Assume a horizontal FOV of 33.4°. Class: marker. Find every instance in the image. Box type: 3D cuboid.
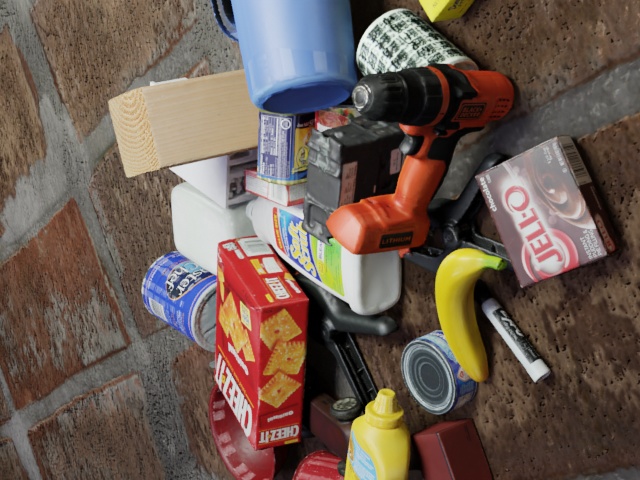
[{"bbox_3d":[0.183,0.086,1.048,0.121,0.020,0.020,56,142,24],"label":"marker"}]

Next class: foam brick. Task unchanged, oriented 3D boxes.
[{"bbox_3d":[0.141,0.236,1.142,0.051,0.052,0.078,-24,83,56],"label":"foam brick"}]

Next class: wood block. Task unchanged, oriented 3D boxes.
[{"bbox_3d":[-0.122,-0.139,1.214,0.090,0.205,0.091,-6,99,55],"label":"wood block"}]

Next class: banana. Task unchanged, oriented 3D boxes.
[{"bbox_3d":[0.141,0.067,1.040,0.070,0.037,0.198,50,159,34],"label":"banana"}]

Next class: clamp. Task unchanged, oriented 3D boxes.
[{"bbox_3d":[0.022,0.112,1.269,0.210,0.036,0.164,39,140,43],"label":"clamp"},{"bbox_3d":[0.139,-0.019,1.049,0.172,0.039,0.120,-7,91,48],"label":"clamp"}]

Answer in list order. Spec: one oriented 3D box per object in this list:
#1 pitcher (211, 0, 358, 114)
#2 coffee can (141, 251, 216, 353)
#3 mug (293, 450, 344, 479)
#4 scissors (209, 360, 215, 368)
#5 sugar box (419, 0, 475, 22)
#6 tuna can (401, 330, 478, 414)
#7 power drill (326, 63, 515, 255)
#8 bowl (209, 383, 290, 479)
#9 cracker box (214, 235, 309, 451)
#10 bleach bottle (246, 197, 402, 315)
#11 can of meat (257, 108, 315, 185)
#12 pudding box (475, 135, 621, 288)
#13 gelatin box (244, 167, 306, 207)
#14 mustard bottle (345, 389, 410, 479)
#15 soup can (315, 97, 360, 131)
[{"bbox_3d":[-0.039,-0.253,1.072,0.149,0.145,0.243,113,149,-79],"label":"pitcher"},{"bbox_3d":[-0.166,0.083,1.462,0.141,0.102,0.103,24,123,48],"label":"coffee can"},{"bbox_3d":[0.032,0.317,1.309,0.082,0.093,0.117,-4,132,50],"label":"mug"},{"bbox_3d":[-0.099,0.183,1.488,0.202,0.016,0.096,-43,69,53],"label":"scissors"},{"bbox_3d":[0.097,-0.300,0.981,0.176,0.048,0.093,61,144,16],"label":"sugar box"},{"bbox_3d":[0.126,0.142,1.138,0.086,0.033,0.086,27,125,46],"label":"tuna can"},{"bbox_3d":[0.076,-0.073,0.964,0.057,0.184,0.188,52,131,33],"label":"power drill"},{"bbox_3d":[-0.089,0.262,1.471,0.162,0.055,0.162,28,126,47],"label":"bowl"},{"bbox_3d":[-0.078,0.126,1.321,0.164,0.072,0.214,-129,37,-52],"label":"cracker box"},{"bbox_3d":[-0.008,0.002,1.245,0.251,0.067,0.102,23,122,51],"label":"bleach bottle"},{"bbox_3d":[-0.026,-0.110,1.174,0.058,0.101,0.084,12,108,31],"label":"can of meat"},{"bbox_3d":[0.200,-0.024,0.941,0.090,0.039,0.113,-26,81,38],"label":"pudding box"},{"bbox_3d":[-0.035,-0.068,1.240,0.089,0.073,0.030,24,121,49],"label":"gelatin box"},{"bbox_3d":[0.062,0.249,1.163,0.096,0.058,0.192,-128,39,-60],"label":"mustard bottle"},{"bbox_3d":[0.028,-0.105,1.141,0.069,0.068,0.102,28,126,46],"label":"soup can"}]
